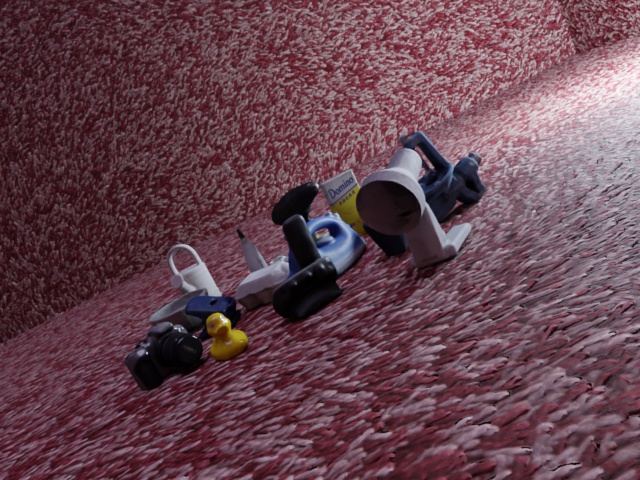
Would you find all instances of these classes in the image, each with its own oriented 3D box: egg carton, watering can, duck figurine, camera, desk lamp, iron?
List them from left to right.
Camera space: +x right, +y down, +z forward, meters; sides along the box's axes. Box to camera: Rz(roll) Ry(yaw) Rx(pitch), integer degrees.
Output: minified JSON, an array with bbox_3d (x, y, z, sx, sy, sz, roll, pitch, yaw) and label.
[{"bbox_3d":[-0.315,0.228,1.182,0.143,0.101,0.136,-35,14,-37],"label":"camera"},{"bbox_3d":[-0.370,0.104,1.643,0.101,0.194,0.172,-28,11,-8],"label":"watering can"},{"bbox_3d":[-0.196,0.185,1.144,0.078,0.086,0.104,-30,12,-19],"label":"duck figurine"},{"bbox_3d":[-0.128,0.109,1.387,0.150,0.069,0.107,-22,12,21],"label":"egg carton"},{"bbox_3d":[0.012,0.005,1.354,0.118,0.141,0.259,-17,15,41],"label":"iron"},{"bbox_3d":[0.173,-0.057,1.075,0.117,0.214,0.204,-19,13,35],"label":"desk lamp"}]

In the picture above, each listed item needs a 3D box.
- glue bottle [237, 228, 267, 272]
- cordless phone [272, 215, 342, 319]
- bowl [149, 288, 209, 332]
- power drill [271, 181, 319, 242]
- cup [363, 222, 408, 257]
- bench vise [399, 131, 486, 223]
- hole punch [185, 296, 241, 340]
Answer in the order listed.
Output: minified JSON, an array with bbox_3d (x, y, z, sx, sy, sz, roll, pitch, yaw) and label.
[{"bbox_3d":[-0.178,0.045,1.525,0.037,0.173,0.078,-25,11,8],"label":"glue bottle"},{"bbox_3d":[-0.052,0.054,1.157,0.148,0.185,0.094,-32,13,-28],"label":"cordless phone"},{"bbox_3d":[-0.352,0.196,1.488,0.167,0.075,0.167,-25,11,6],"label":"bowl"},{"bbox_3d":[-0.035,-0.042,1.504,0.076,0.208,0.228,-34,13,-34],"label":"power drill"},{"bbox_3d":[0.159,-0.019,1.249,0.118,0.095,0.091,-35,14,-37],"label":"cup"},{"bbox_3d":[0.274,-0.168,1.341,0.208,0.220,0.121,-35,14,-36],"label":"bench vise"},{"bbox_3d":[-0.250,0.166,1.349,0.101,0.091,0.108,-25,11,10],"label":"hole punch"}]
